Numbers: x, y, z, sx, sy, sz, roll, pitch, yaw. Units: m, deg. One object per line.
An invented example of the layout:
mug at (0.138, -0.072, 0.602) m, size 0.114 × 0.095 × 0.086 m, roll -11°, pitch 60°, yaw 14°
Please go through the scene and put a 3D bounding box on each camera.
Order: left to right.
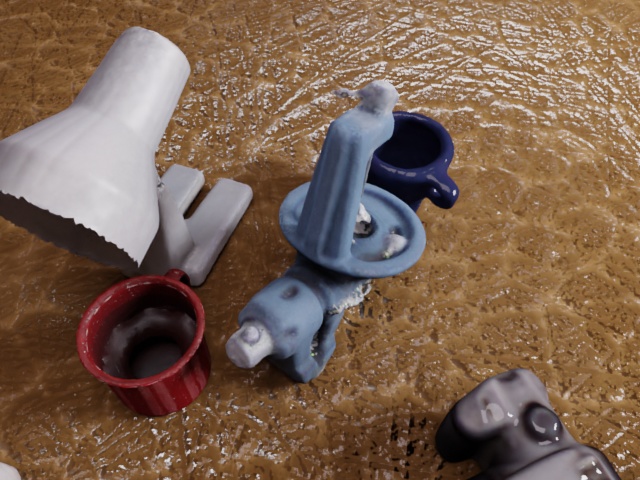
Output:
camera at (0.117, 0.173, 0.384) m, size 0.137 × 0.101 × 0.143 m, roll -18°, pitch 56°, yaw -14°

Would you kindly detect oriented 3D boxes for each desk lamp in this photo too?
desk lamp at (-0.152, -0.047, 0.471) m, size 0.117 × 0.214 × 0.203 m, roll 17°, pitch 55°, yaw 12°

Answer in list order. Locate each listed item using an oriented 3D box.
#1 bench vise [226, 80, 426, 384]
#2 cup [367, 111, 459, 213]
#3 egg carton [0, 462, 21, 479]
bench vise at (0.015, 0.005, 0.432) m, size 0.121 × 0.220 × 0.207 m, roll 15°, pitch 55°, yaw 10°
cup at (0.086, -0.055, 0.556) m, size 0.092 × 0.095 × 0.117 m, roll -29°, pitch 59°, yaw -20°
egg carton at (-0.266, 0.213, 0.366) m, size 0.107 × 0.069 × 0.150 m, roll 8°, pitch 54°, yaw 5°
